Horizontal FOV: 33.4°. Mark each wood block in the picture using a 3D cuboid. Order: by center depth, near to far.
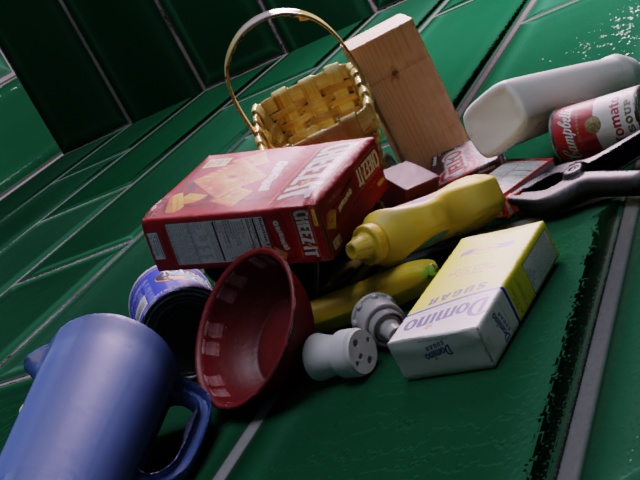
[{"bbox_3d":[0.116,-0.178,1.386,0.091,0.206,0.090,-27,17,1],"label":"wood block"}]

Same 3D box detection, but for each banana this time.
[{"bbox_3d":[0.044,0.055,1.062,0.198,0.037,0.069,-25,-21,29],"label":"banana"}]

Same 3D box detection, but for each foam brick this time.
[{"bbox_3d":[0.095,-0.040,1.192,0.052,0.078,0.051,-22,40,-34],"label":"foam brick"}]

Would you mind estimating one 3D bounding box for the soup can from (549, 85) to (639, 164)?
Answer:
[{"bbox_3d":[0.308,-0.122,1.147,0.102,0.068,0.068,-14,21,39],"label":"soup can"}]

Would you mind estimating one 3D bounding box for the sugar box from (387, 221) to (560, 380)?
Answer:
[{"bbox_3d":[0.138,0.051,0.941,0.094,0.048,0.176,-15,20,38],"label":"sugar box"}]

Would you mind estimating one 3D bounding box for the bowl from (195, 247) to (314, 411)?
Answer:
[{"bbox_3d":[-0.055,0.091,1.035,0.162,0.055,0.162,-29,50,42],"label":"bowl"}]

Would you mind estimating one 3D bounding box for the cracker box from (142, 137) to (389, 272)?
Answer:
[{"bbox_3d":[-0.058,-0.040,1.131,0.214,0.072,0.164,-5,27,28],"label":"cracker box"}]

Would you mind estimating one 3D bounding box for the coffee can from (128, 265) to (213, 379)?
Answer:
[{"bbox_3d":[-0.160,0.088,1.209,0.102,0.103,0.140,-30,16,-7],"label":"coffee can"}]

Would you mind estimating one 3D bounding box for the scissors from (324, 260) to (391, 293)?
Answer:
[{"bbox_3d":[0.067,0.010,1.233,0.096,0.016,0.201,-18,19,31],"label":"scissors"}]

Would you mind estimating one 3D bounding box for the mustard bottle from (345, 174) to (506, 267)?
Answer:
[{"bbox_3d":[0.098,-0.015,1.092,0.191,0.058,0.096,-21,-3,-40],"label":"mustard bottle"}]

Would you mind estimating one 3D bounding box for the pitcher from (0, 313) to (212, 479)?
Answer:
[{"bbox_3d":[-0.203,0.185,0.943,0.149,0.145,0.242,-27,24,21],"label":"pitcher"}]

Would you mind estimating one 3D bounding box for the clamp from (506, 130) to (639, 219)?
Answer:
[{"bbox_3d":[0.274,-0.066,1.086,0.172,0.039,0.120,-13,20,42],"label":"clamp"}]

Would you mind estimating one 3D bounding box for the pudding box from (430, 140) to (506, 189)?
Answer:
[{"bbox_3d":[0.180,-0.085,1.295,0.090,0.039,0.113,-23,17,17],"label":"pudding box"}]

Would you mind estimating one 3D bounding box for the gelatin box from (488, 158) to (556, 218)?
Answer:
[{"bbox_3d":[0.210,-0.057,1.180,0.089,0.030,0.073,-35,19,-23],"label":"gelatin box"}]

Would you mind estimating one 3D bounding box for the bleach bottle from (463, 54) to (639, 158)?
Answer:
[{"bbox_3d":[0.293,-0.169,1.265,0.250,0.068,0.103,-19,-13,-33],"label":"bleach bottle"}]
